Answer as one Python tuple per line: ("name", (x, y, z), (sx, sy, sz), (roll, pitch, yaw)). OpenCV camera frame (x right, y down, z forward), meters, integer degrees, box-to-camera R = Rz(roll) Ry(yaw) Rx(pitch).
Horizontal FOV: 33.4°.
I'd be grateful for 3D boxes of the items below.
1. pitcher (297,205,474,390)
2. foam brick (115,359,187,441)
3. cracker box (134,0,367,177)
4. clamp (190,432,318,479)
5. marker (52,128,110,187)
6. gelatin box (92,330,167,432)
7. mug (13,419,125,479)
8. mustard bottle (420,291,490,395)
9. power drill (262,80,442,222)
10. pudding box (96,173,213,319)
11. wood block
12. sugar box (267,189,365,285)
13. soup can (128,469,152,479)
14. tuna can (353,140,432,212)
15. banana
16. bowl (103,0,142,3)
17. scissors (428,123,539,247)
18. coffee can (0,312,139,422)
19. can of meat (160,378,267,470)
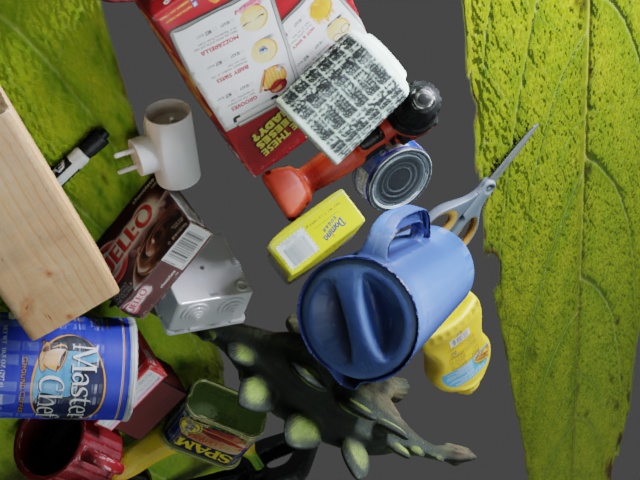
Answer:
("pitcher", (0.087, 0.048, 1.164), (0.149, 0.145, 0.242), (-32, 177, 28))
("foam brick", (-0.197, 0.172, 1.176), (0.078, 0.053, 0.051), (-44, 138, 5))
("cracker box", (-0.051, -0.184, 0.968), (0.164, 0.072, 0.213), (-36, 139, -4))
("clamp", (-0.089, 0.296, 1.329), (0.209, 0.165, 0.036), (-37, 128, -38))
("marker", (-0.239, -0.058, 0.977), (0.121, 0.020, 0.020), (-43, 138, 3))
("gelatin box", (-0.212, 0.145, 1.127), (0.089, 0.073, 0.030), (-46, 137, 6))
("mug", (-0.256, 0.224, 1.138), (0.081, 0.117, 0.093), (43, 64, -53))
("mustard bottle", (0.181, 0.150, 1.425), (0.096, 0.058, 0.191), (-37, 138, -13))
("power drill", (0.033, -0.090, 1.057), (0.187, 0.057, 0.184), (-31, 179, -2))
("pudding box", (-0.166, 0.006, 1.031), (0.113, 0.090, 0.039), (-48, 139, 7))
("wood block", (-0.263, -0.027, 0.911), (0.090, 0.091, 0.206), (-30, 129, -8))
("sugar box", (-0.007, 0.001, 1.103), (0.093, 0.048, 0.176), (-36, 175, -5))
("soup can", (-0.235, 0.318, 1.262), (0.068, 0.069, 0.102), (-13, 132, -27))
("tuna can", (0.081, -0.074, 1.183), (0.086, 0.034, 0.086), (-19, 134, -22))
("banana", (-0.155, 0.243, 1.261), (0.197, 0.069, 0.037), (1, 155, -29))
("bowl", (-0.155, -0.271, 0.830), (0.161, 0.055, 0.162), (-19, 134, -22))
("scissors", (0.184, -0.061, 1.281), (0.096, 0.016, 0.202), (6, 121, -39))
("coffee can", (-0.253, 0.122, 1.031), (0.140, 0.103, 0.103), (4, 123, -18))
("can of meat", (-0.120, 0.209, 1.218), (0.102, 0.057, 0.084), (24, 137, -13))
